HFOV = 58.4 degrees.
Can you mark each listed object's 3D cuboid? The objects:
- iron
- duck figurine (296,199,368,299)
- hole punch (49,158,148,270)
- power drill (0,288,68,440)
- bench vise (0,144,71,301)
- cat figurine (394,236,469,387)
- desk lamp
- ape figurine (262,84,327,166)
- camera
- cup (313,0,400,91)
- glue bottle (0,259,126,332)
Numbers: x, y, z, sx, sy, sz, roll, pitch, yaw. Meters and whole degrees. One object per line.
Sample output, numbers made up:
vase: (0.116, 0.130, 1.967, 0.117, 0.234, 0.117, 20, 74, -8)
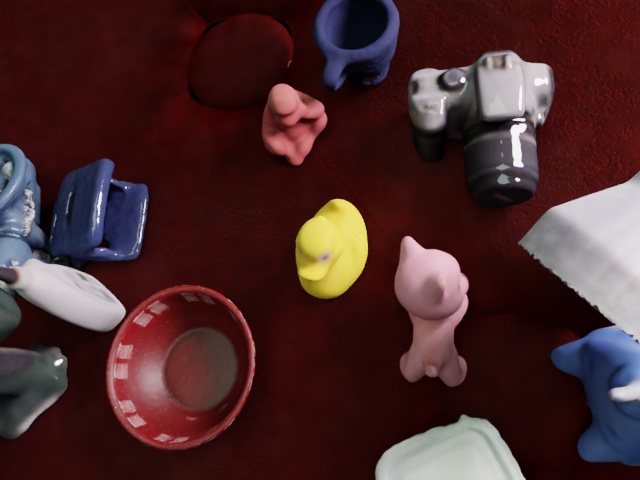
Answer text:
iron: (0.327, 0.103, 0.442, 0.258, 0.142, 0.118, -14, 70, 9)
duck figurine: (0.005, 0.002, 0.580, 0.077, 0.086, 0.104, 14, 77, 17)
hole punch: (-0.263, -0.029, 0.651, 0.101, 0.091, 0.108, -2, 73, 13)
power drill: (-0.361, 0.145, 0.558, 0.230, 0.209, 0.075, -46, 68, -3)
bench vise: (-0.362, -0.039, 0.609, 0.121, 0.220, 0.207, -41, 68, -1)
cat figurine: (0.101, 0.065, 0.520, 0.067, 0.118, 0.128, -1, 73, 13)
desk lamp: (0.258, -0.008, 0.454, 0.203, 0.214, 0.117, -45, 68, -3)
ape figurine: (-0.034, -0.136, 0.629, 0.077, 0.092, 0.076, -20, 70, 7)
camera: (0.160, -0.107, 0.569, 0.143, 0.101, 0.137, -3, 72, 13)
cup: (0.040, -0.200, 0.630, 0.091, 0.095, 0.118, 21, 79, 19)
glue bottle: (-0.273, 0.050, 0.585, 0.078, 0.173, 0.037, 39, 85, 21)
